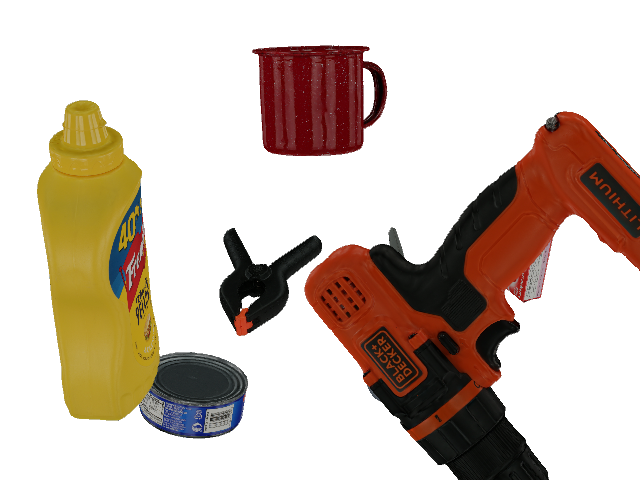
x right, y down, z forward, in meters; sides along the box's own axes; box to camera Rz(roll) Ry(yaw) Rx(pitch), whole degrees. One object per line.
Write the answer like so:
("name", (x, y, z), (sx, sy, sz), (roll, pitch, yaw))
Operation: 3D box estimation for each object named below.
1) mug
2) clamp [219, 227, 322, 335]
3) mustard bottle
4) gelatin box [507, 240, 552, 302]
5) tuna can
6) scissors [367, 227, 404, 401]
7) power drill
("mug", (0.003, -0.114, 0.858), (0.117, 0.081, 0.093), (-10, 15, -33))
("clamp", (-0.061, 0.043, 1.238), (0.120, 0.039, 0.171), (-5, 40, 7))
("mustard bottle", (-0.132, 0.007, 0.635), (0.058, 0.192, 0.096), (4, 33, 5))
("gelatin box", (0.224, 0.014, 1.210), (0.030, 0.089, 0.073), (-11, 32, -25))
("tuna can", (-0.103, 0.125, 0.865), (0.086, 0.034, 0.086), (8, 20, -3))
("scissors", (0.068, 0.077, 1.028), (0.096, 0.202, 0.016), (-16, -33, -14))
("power drill", (0.109, 0.038, 0.575), (0.188, 0.184, 0.057), (-42, -4, 15))
